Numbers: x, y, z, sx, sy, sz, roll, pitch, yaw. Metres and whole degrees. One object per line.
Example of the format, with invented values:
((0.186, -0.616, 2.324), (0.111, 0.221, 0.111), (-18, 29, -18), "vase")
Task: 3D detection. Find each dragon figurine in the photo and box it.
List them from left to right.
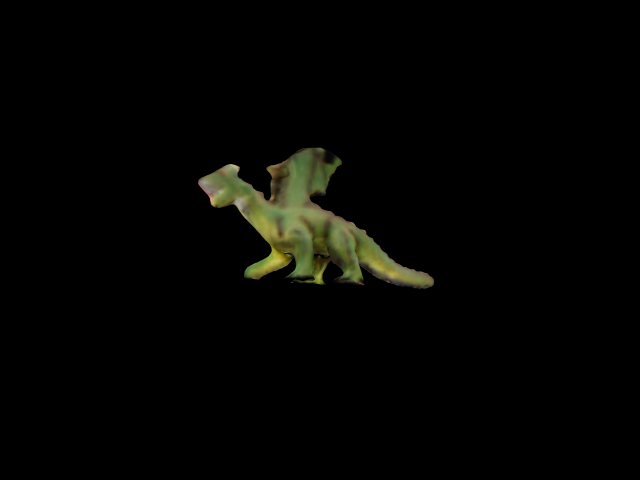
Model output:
((0.003, -0.043, 0.850), (0.410, 0.246, 0.121), (5, -14, -22), "dragon figurine")
